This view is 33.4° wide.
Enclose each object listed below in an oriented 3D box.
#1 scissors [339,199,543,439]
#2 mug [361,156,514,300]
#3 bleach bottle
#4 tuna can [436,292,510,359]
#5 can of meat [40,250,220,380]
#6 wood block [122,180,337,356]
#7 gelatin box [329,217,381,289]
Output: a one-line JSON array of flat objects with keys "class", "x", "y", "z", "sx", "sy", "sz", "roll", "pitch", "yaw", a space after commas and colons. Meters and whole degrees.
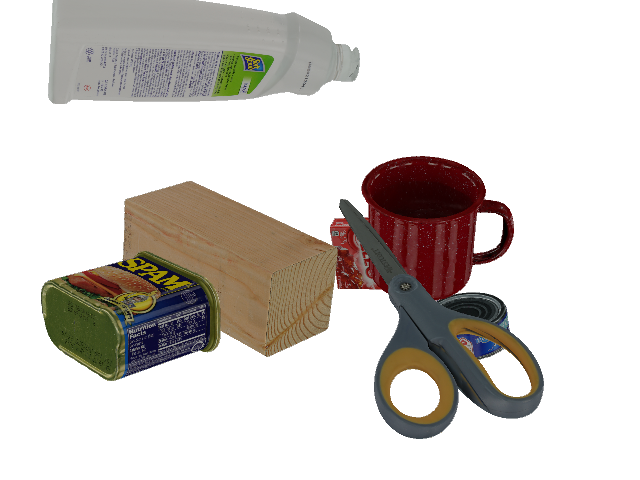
[{"class": "scissors", "x": 0.038, "y": 0.043, "z": 0.606, "sx": 0.096, "sy": 0.016, "sz": 0.202, "roll": -29, "pitch": 45, "yaw": -24}, {"class": "mug", "x": 0.090, "y": -0.007, "z": 0.823, "sx": 0.117, "sy": 0.081, "sz": 0.093, "roll": 0, "pitch": 35, "yaw": 2}, {"class": "bleach bottle", "x": -0.094, "y": -0.151, "z": 0.880, "sx": 0.250, "sy": 0.068, "sz": 0.103, "roll": 3, "pitch": -29, "yaw": -14}, {"class": "tuna can", "x": 0.148, "y": 0.086, "z": 1.081, "sx": 0.086, "sy": 0.034, "sz": 0.086, "roll": -10, "pitch": 23, "yaw": 4}, {"class": "can of meat", "x": -0.134, "y": 0.052, "z": 0.747, "sx": 0.083, "sy": 0.057, "sz": 0.102, "roll": -17, "pitch": 27, "yaw": -41}, {"class": "wood block", "x": -0.093, "y": 0.022, "z": 1.041, "sx": 0.206, "sy": 0.090, "sz": 0.090, "roll": 25, "pitch": 30, "yaw": 36}, {"class": "gelatin box", "x": 0.054, "y": 0.016, "z": 1.290, "sx": 0.073, "sy": 0.089, "sz": 0.030, "roll": 0, "pitch": 29, "yaw": 15}]
